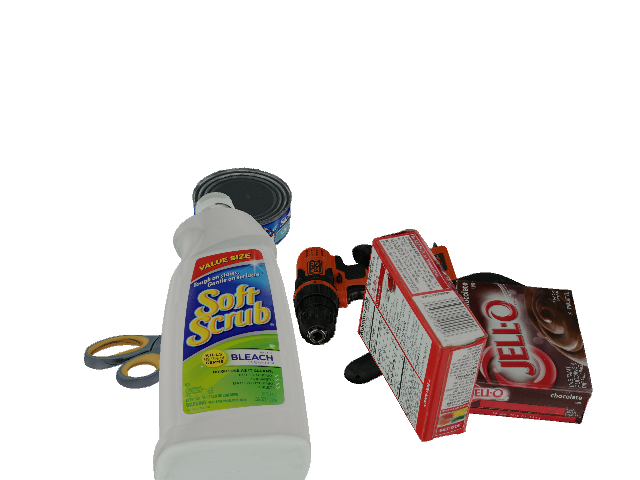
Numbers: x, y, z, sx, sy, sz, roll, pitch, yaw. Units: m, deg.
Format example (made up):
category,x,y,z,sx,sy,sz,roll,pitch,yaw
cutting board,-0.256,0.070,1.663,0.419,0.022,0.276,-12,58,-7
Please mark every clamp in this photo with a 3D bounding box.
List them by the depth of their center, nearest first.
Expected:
category,x,y,z,sx,sy,sz,roll,pitch,yaw
clamp,0.121,0.077,1.015,0.210,0.164,0.036,6,-41,9

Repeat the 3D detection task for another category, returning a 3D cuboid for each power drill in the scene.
category,x,y,z,sx,sy,sz,roll,pitch,yaw
power drill,0.062,0.059,1.231,0.187,0.057,0.184,-2,28,-1

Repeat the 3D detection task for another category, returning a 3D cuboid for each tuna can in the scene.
category,x,y,z,sx,sy,sz,roll,pitch,yaw
tuna can,-0.068,-0.026,0.930,0.086,0.034,0.086,2,38,-1

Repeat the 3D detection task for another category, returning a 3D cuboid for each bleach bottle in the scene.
category,x,y,z,sx,sy,sz,roll,pitch,yaw
bleach bottle,-0.072,0.058,0.751,0.102,0.068,0.251,-3,44,-10

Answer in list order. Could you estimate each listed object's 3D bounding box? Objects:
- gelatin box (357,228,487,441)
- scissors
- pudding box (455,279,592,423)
category,x,y,z,sx,sy,sz,roll,pitch,yaw
gelatin box,0.053,0.049,0.570,0.030,0.073,0.089,-11,42,-18
scissors,-0.146,0.113,1.127,0.201,0.016,0.096,-10,30,-27
pudding box,0.143,0.079,0.780,0.090,0.039,0.113,6,35,-1
